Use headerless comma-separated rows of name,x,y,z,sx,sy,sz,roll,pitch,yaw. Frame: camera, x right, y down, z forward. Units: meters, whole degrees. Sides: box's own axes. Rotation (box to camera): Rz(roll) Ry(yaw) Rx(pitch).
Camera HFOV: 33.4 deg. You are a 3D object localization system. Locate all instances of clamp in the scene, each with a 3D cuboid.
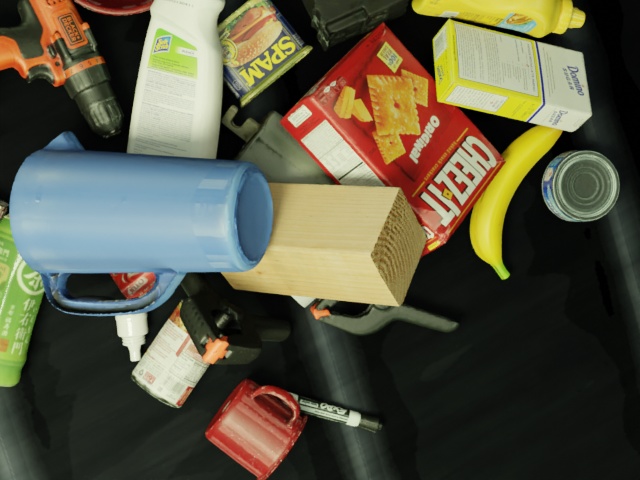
clamp,0.078,0.072,1.227,0.171,0.039,0.120,-22,90,-2
clamp,-0.109,0.076,1.124,0.164,0.210,0.036,36,101,-2

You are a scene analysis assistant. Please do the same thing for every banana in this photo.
banana,0.220,-0.057,1.246,0.069,0.037,0.198,21,91,-27

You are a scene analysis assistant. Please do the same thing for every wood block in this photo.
wood block,-0.007,0.002,1.117,0.090,0.206,0.090,58,46,-44

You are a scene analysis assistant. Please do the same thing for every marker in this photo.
marker,0.014,0.200,1.233,0.121,0.020,0.020,17,90,-9

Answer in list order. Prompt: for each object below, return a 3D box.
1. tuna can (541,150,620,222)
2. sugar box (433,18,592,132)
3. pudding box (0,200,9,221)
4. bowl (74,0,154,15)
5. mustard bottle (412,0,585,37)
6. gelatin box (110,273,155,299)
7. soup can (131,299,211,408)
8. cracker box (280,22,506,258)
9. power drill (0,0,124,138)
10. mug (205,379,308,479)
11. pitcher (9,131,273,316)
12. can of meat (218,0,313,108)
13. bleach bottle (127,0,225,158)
tuna can,0.308,-0.064,1.257,0.086,0.034,0.086,0,93,-9
sugar box,0.216,-0.184,1.203,0.176,0.048,0.093,12,59,-20
pudding box,-0.407,-0.023,1.149,0.113,0.039,0.090,27,89,-7
bowl,-0.218,-0.320,1.154,0.162,0.055,0.162,0,93,-9
mustard bottle,0.206,-0.266,1.201,0.191,0.096,0.058,10,89,-9
gelatin box,-0.190,0.025,1.157,0.073,0.089,0.030,-40,120,-5
soup can,-0.153,0.126,1.179,0.068,0.068,0.102,35,88,-9
cracker box,0.085,-0.108,1.166,0.213,0.072,0.164,47,51,-7
power drill,-0.315,-0.169,1.120,0.187,0.057,0.184,-27,92,-30
mug,-0.067,0.201,1.178,0.081,0.093,0.117,37,129,-4
pitcher,-0.176,-0.016,1.070,0.243,0.145,0.149,2,130,21
can of meat,-0.074,-0.212,1.182,0.102,0.057,0.084,-40,95,-5
bleach bottle,-0.142,-0.171,1.135,0.102,0.068,0.251,14,105,8
